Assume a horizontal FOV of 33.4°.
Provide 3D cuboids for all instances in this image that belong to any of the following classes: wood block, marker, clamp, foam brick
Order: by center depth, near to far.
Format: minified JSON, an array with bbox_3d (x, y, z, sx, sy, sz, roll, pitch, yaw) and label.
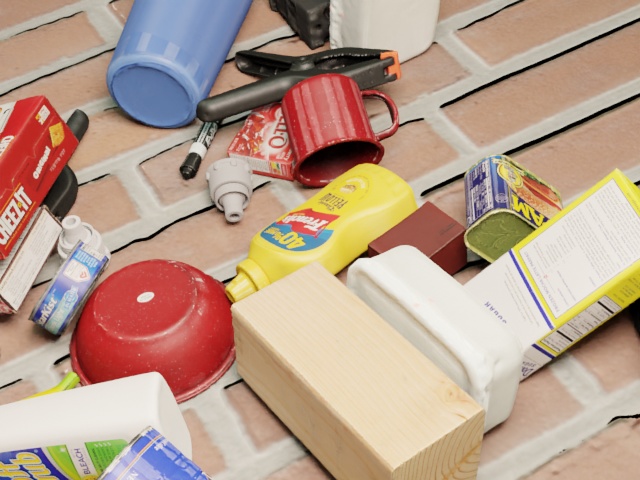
[{"bbox_3d":[0.025,0.120,0.847,0.090,0.090,0.206,-27,47,-26],"label":"wood block"},{"bbox_3d":[0.090,0.013,0.973,0.078,0.051,0.053,-34,53,-22],"label":"foam brick"},{"bbox_3d":[-0.286,-0.074,1.117,0.120,0.039,0.171,-24,53,-7],"label":"clamp"},{"bbox_3d":[-0.123,-0.110,1.139,0.020,0.020,0.121,7,49,14],"label":"marker"},{"bbox_3d":[-0.018,-0.179,1.139,0.210,0.036,0.164,-8,29,9],"label":"clamp"}]

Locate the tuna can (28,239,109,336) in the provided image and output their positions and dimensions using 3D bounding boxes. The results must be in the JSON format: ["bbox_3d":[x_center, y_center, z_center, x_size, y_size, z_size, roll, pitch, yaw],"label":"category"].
[{"bbox_3d":[-0.226,0.044,0.965,0.033,0.086,0.086,32,52,-8],"label":"tuna can"}]

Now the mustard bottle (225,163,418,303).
[{"bbox_3d":[-0.007,0.001,0.991,0.191,0.058,0.096,-35,35,-21],"label":"mustard bottle"}]

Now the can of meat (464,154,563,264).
[{"bbox_3d":[0.177,-0.019,0.963,0.102,0.058,0.084,31,39,-24],"label":"can of meat"}]

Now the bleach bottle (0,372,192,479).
[{"bbox_3d":[-0.236,0.175,0.851,0.251,0.102,0.068,-12,38,6],"label":"bleach bottle"}]

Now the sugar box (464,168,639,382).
[{"bbox_3d":[0.203,0.032,0.883,0.176,0.048,0.093,-41,44,23],"label":"sugar box"}]

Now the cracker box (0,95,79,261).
[{"bbox_3d":[-0.359,-0.046,1.034,0.214,0.072,0.164,-8,43,31],"label":"cracker box"}]

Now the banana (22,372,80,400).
[{"bbox_3d":[-0.305,0.155,0.912,0.198,0.037,0.069,-6,29,1],"label":"banana"}]

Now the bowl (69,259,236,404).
[{"bbox_3d":[-0.150,0.070,0.953,0.162,0.055,0.162,-4,47,4],"label":"bowl"}]

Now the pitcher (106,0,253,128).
[{"bbox_3d":[-0.161,-0.241,1.204,0.145,0.149,0.242,15,53,1],"label":"pitcher"}]

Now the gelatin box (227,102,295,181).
[{"bbox_3d":[-0.046,-0.107,1.117,0.073,0.030,0.089,12,51,18],"label":"gelatin box"}]

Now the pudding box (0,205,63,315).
[{"bbox_3d":[-0.306,0.022,1.014,0.090,0.039,0.113,-7,46,28],"label":"pudding box"}]

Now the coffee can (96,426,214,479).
[{"bbox_3d":[-0.099,0.214,0.745,0.140,0.103,0.102,39,59,4],"label":"coffee can"}]

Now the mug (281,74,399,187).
[{"bbox_3d":[0.020,-0.114,1.054,0.117,0.093,0.081,-17,68,5],"label":"mug"}]
